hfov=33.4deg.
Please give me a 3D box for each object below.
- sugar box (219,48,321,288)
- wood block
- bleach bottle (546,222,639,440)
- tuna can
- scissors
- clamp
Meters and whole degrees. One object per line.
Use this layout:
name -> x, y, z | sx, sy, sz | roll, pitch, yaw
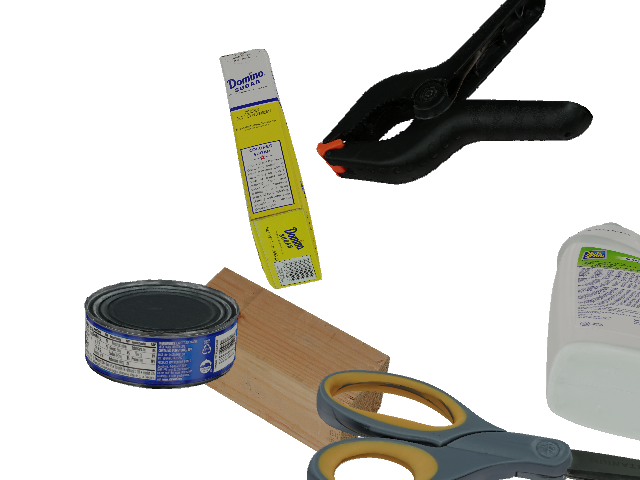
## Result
sugar box -> -0.040, -0.059, 0.837 | 0.048, 0.176, 0.093 | -12, -37, 1
wood block -> -0.042, 0.125, 1.103 | 0.206, 0.090, 0.090 | 28, 48, 21
bleach bottle -> 0.222, 0.049, 0.788 | 0.102, 0.068, 0.250 | 12, 26, 10
tuna can -> -0.089, 0.051, 0.598 | 0.086, 0.034, 0.086 | 4, 16, -1
scissors -> 0.082, 0.101, 0.449 | 0.202, 0.016, 0.096 | 16, 33, 23
clamp -> 0.081, -0.076, 0.656 | 0.172, 0.120, 0.039 | -32, -49, 14
